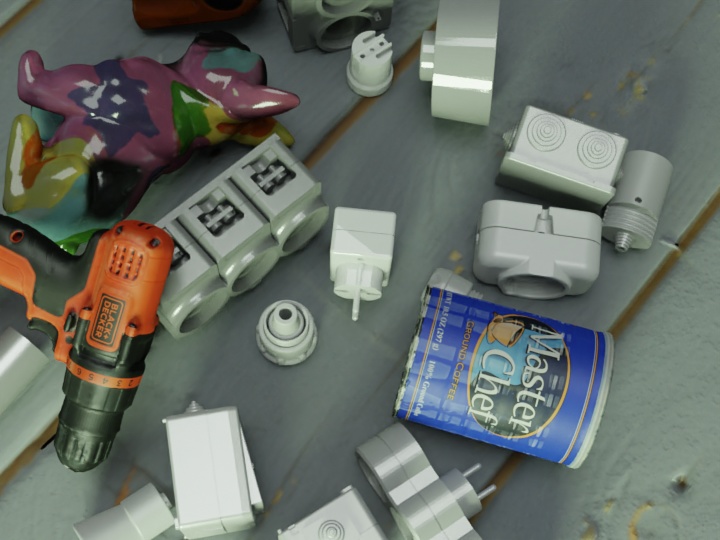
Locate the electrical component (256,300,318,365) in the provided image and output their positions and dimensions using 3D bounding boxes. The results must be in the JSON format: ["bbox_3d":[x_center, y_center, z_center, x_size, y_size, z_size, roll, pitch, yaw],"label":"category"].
[{"bbox_3d":[-0.056,0.043,0.817,0.048,0.062,0.048,1,69,-2],"label":"electrical component"}]

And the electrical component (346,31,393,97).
[{"bbox_3d":[0.009,-0.175,0.911,0.040,0.046,0.040,1,69,-3],"label":"electrical component"}]

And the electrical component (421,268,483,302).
[{"bbox_3d":[0.081,0.025,0.846,0.061,0.035,0.035,28,71,6],"label":"electrical component"}]

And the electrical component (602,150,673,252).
[{"bbox_3d":[0.224,-0.052,0.877,0.043,0.043,0.081,20,70,5],"label":"electrical component"}]

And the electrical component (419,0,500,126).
[{"bbox_3d":[0.081,-0.174,0.885,0.060,0.108,0.108,5,69,6],"label":"electrical component"}]

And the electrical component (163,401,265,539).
[{"bbox_3d":[-0.105,0.140,0.779,0.061,0.061,0.096,-9,70,-6],"label":"electrical component"}]

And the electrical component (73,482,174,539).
[{"bbox_3d":[-0.166,0.183,0.771,0.065,0.044,0.044,-32,74,-18],"label":"electrical component"}]

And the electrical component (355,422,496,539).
[{"bbox_3d":[0.063,0.169,0.781,0.074,0.052,0.138,-31,72,-13],"label":"electrical component"}]

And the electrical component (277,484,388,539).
[{"bbox_3d":[-0.016,0.195,0.744,0.062,0.096,0.061,-30,74,-13],"label":"electrical component"}]

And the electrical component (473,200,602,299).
[{"bbox_3d":[0.140,-0.014,0.853,0.095,0.053,0.059,8,69,0],"label":"electrical component"}]

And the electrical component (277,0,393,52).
[{"bbox_3d":[-0.020,-0.248,0.881,0.089,0.150,0.061,-17,70,-9],"label":"electrical component"}]

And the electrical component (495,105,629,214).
[{"bbox_3d":[0.160,-0.087,0.858,0.100,0.099,0.048,20,83,4],"label":"electrical component"}]

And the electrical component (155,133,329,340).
[{"bbox_3d":[-0.101,-0.021,0.824,0.150,0.089,0.061,-40,76,-15],"label":"electrical component"}]

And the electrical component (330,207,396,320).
[{"bbox_3d":[0.000,0.000,0.835,0.047,0.065,0.076,6,70,0],"label":"electrical component"}]
